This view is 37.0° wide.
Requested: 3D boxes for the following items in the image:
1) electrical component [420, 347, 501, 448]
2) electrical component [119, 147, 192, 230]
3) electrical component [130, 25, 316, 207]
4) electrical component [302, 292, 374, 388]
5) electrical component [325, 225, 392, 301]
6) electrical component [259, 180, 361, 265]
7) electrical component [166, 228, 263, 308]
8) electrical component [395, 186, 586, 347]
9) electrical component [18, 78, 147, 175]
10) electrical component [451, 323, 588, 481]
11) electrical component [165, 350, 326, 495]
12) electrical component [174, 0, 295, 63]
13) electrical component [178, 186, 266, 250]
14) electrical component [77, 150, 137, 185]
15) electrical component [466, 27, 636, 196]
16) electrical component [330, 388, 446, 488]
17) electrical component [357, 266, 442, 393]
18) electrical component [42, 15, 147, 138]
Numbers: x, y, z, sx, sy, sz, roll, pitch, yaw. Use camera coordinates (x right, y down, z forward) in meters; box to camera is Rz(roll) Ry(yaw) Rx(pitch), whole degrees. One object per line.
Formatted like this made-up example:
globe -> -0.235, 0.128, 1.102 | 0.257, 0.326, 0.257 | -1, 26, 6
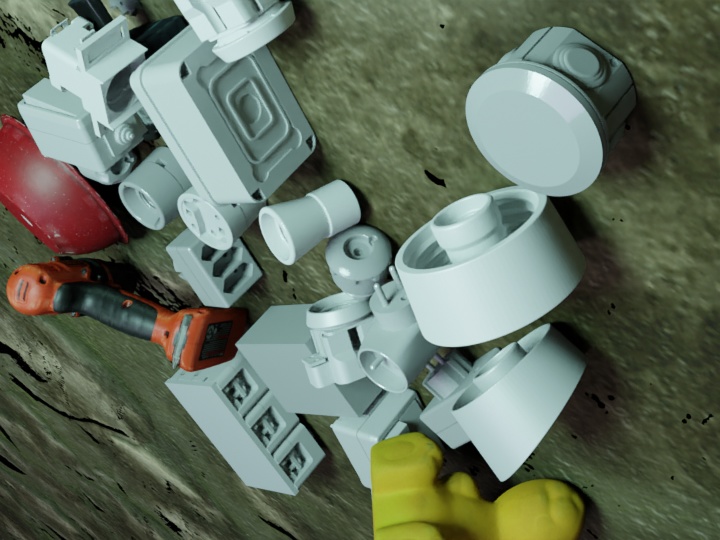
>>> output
electrical component -> 0.073, 0.085, 0.813 | 0.076, 0.047, 0.083 | 43, 149, -1
electrical component -> -0.166, -0.066, 0.892 | 0.055, 0.047, 0.055 | 29, 147, 21
electrical component -> -0.092, -0.107, 0.729 | 0.057, 0.078, 0.113 | 2, 131, 44
electrical component -> -0.009, 0.051, 0.843 | 0.058, 0.078, 0.057 | -159, 51, -69
electrical component -> 0.000, 0.000, 0.793 | 0.048, 0.048, 0.062 | 30, 154, 20
electrical component -> -0.033, -0.037, 0.761 | 0.044, 0.065, 0.044 | 45, 151, 34
electrical component -> -0.136, -0.008, 0.932 | 0.077, 0.047, 0.065 | 3, 131, 49
electrical component -> 0.073, -0.010, 0.641 | 0.108, 0.108, 0.060 | -4, 121, 50
electrical component -> -0.218, -0.124, 0.865 | 0.096, 0.061, 0.061 | 18, 142, 35
electrical component -> 0.110, 0.085, 0.723 | 0.064, 0.099, 0.099 | 48, 149, 1
electrical component -> -0.112, 0.148, 1.086 | 0.089, 0.061, 0.150 | -3, 127, 50
electrical component -> -0.076, -0.165, 0.658 | 0.078, 0.058, 0.057 | -8, 122, 47
electrical component -> -0.107, -0.052, 0.844 | 0.055, 0.047, 0.055 | 29, 147, 21
electrical component -> -0.226, -0.099, 0.923 | 0.062, 0.043, 0.043 | 20, 143, 34
electrical component -> 0.101, -0.083, 0.567 | 0.080, 0.051, 0.080 | 29, 147, 21
electrical component -> 0.030, 0.151, 0.930 | 0.061, 0.061, 0.096 | 9, 136, 42
electrical component -> 0.031, 0.033, 0.767 | 0.044, 0.077, 0.079 | 9, 136, 43
electrical component -> -0.179, -0.136, 0.732 | 0.064, 0.042, 0.081 | 32, 148, 18
